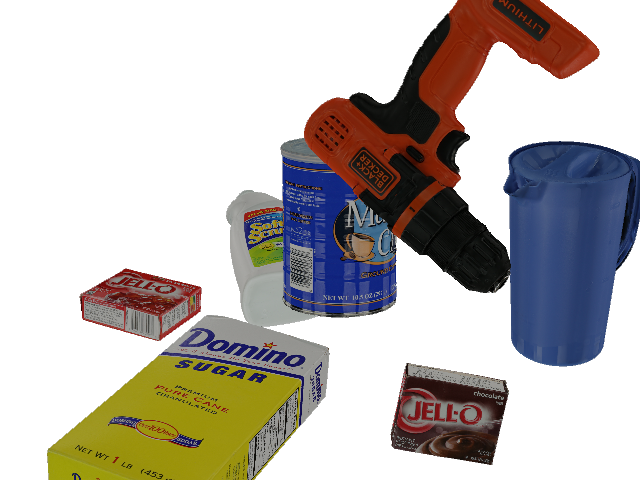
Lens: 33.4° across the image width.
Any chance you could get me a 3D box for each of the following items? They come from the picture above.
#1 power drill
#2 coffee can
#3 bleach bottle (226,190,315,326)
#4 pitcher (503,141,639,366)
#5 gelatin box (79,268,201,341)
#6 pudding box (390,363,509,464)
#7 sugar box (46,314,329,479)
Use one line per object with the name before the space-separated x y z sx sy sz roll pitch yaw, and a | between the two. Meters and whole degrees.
power drill | 0.103 -0.081 0.742 0.184 0.188 0.057 43 13 13
coffee can | 0.017 -0.015 0.938 0.103 0.140 0.103 0 15 0
bleach bottle | -0.067 0.006 1.239 0.102 0.068 0.251 -8 29 -14
pitcher | 0.286 0.014 1.221 0.149 0.243 0.144 5 26 16
gelatin box | -0.167 0.058 0.998 0.089 0.030 0.073 13 23 23
pudding box | 0.139 0.187 1.153 0.113 0.090 0.039 9 21 0
sugar box | -0.071 0.106 0.635 0.093 0.048 0.176 14 30 20
